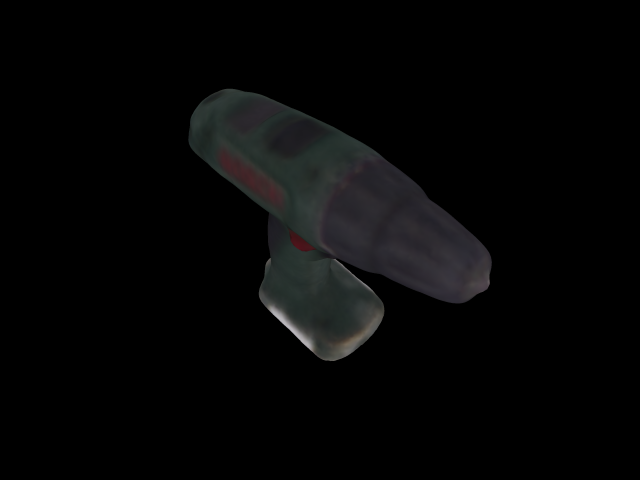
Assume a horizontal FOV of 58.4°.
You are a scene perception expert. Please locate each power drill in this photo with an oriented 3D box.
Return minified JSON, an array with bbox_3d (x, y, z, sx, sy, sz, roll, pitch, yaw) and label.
[{"bbox_3d":[0.004,0.001,0.400,0.229,0.208,0.076,39,66,22],"label":"power drill"}]
